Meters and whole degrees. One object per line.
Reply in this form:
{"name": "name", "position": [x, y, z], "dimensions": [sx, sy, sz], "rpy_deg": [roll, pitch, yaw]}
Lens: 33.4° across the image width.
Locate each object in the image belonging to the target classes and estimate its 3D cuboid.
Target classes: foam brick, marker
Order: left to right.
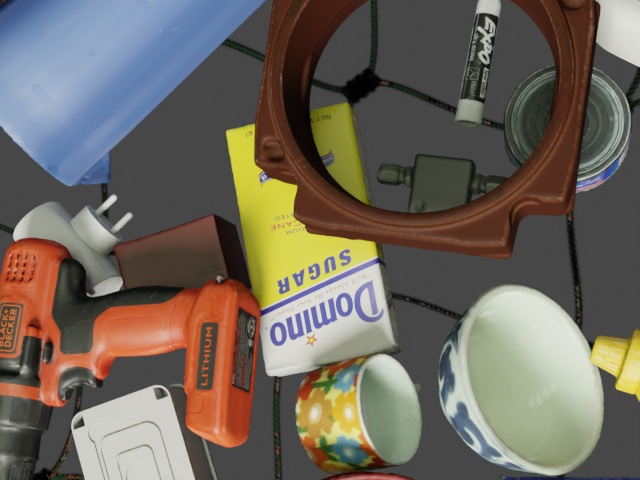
{"name": "foam brick", "position": [-0.097, 0.020, 0.761], "dimensions": [0.078, 0.051, 0.053], "rpy_deg": [-17, 79, 10]}
{"name": "marker", "position": [0.115, -0.140, 0.756], "dimensions": [0.020, 0.020, 0.121], "rpy_deg": [9, 83, 14]}

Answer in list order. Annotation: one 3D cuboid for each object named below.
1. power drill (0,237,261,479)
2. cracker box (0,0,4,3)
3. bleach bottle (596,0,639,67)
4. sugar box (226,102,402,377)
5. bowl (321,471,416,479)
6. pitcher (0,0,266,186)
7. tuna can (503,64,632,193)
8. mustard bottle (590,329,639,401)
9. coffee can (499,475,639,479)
{"name": "power drill", "position": [-0.138, 0.090, 0.696], "dimensions": [0.188, 0.057, 0.184], "rpy_deg": [2, 77, 16]}
{"name": "cracker box", "position": [-0.258, -0.225, 0.752], "dimensions": [0.164, 0.213, 0.072], "rpy_deg": [-35, 75, 5]}
{"name": "bleach bottle", "position": [0.236, -0.145, 0.702], "dimensions": [0.251, 0.068, 0.102], "rpy_deg": [21, 65, 16]}
{"name": "sugar box", "position": [-0.005, 0.001, 0.747], "dimensions": [0.093, 0.048, 0.176], "rpy_deg": [-13, 77, 10]}
{"name": "bowl", "position": [0.024, 0.207, 0.682], "dimensions": [0.162, 0.055, 0.162], "rpy_deg": [-2, 108, -6]}
{"name": "pitcher", "position": [-0.141, -0.169, 0.758], "dimensions": [0.243, 0.149, 0.145], "rpy_deg": [-41, 73, 0]}
{"name": "tuna can", "position": [0.168, -0.076, 0.726], "dimensions": [0.086, 0.033, 0.086], "rpy_deg": [-2, 80, 12]}
{"name": "mustard bottle", "position": [0.264, 0.098, 0.664], "dimensions": [0.192, 0.058, 0.096], "rpy_deg": [18, 85, 14]}
{"name": "coffee can", "position": [0.181, 0.195, 0.644], "dimensions": [0.140, 0.102, 0.103], "rpy_deg": [-2, 81, 12]}
